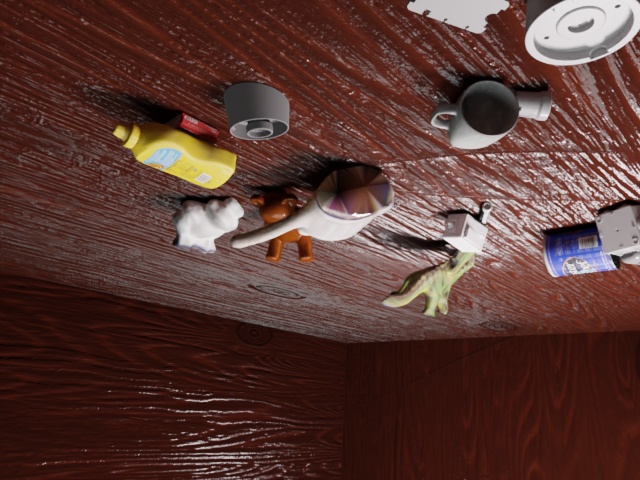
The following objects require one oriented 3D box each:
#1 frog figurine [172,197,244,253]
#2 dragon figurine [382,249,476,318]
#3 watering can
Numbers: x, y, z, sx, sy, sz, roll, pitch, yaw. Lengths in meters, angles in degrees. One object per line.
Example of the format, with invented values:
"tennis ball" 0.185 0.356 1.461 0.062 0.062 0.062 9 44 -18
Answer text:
"frog figurine" -0.258 -0.054 1.193 0.136 0.125 0.157 28 115 -33
"dragon figurine" 0.303 0.073 1.294 0.123 0.241 0.409 39 -167 25
"watering can" 0.003 -0.051 1.017 0.349 0.105 0.221 -13 166 -20
